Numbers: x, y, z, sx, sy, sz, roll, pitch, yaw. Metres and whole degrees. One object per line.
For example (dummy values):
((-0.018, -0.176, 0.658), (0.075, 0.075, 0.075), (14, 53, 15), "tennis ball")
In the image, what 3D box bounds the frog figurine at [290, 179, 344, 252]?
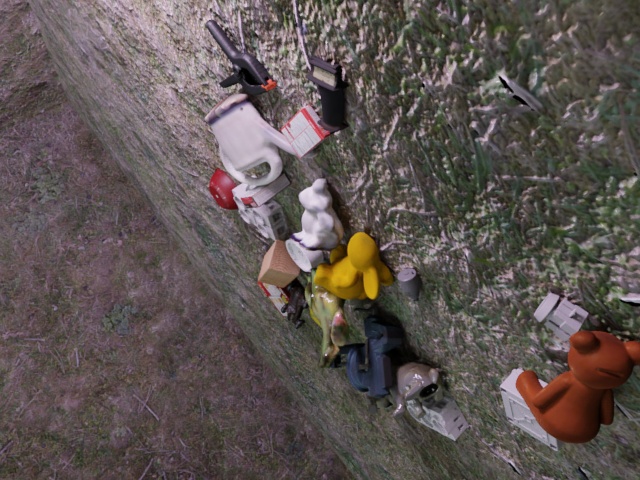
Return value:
((0.004, -0.059, 1.165), (0.122, 0.158, 0.139), (16, -169, -6), "frog figurine")

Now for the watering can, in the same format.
((-0.150, -0.240, 1.200), (0.345, 0.106, 0.222), (-12, 113, 52), "watering can")

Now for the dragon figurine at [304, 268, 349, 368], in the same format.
((0.007, 0.206, 1.335), (0.405, 0.122, 0.246), (133, 145, -72), "dragon figurine")
